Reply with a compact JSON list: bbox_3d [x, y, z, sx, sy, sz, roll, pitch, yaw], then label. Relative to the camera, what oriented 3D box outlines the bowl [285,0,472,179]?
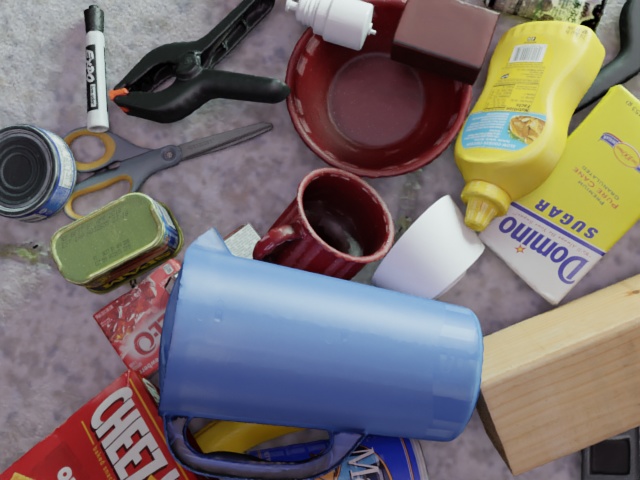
[{"bbox_3d":[0.051,-0.130,0.944,0.162,0.055,0.162,0,84,2],"label":"bowl"}]

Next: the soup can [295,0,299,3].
[{"bbox_3d":[0.000,-0.254,0.953,0.068,0.068,0.102,-17,83,0],"label":"soup can"}]

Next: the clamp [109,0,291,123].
[{"bbox_3d":[-0.103,-0.142,0.940,0.171,0.039,0.120,-27,51,12],"label":"clamp"}]

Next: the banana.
[{"bbox_3d":[-0.075,0.184,0.929,0.198,0.037,0.069,-40,106,0],"label":"banana"}]

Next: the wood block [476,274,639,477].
[{"bbox_3d":[0.229,0.103,0.886,0.206,0.091,0.090,-22,103,0],"label":"wood block"}]

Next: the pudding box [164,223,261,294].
[{"bbox_3d":[-0.065,0.055,0.923,0.090,0.039,0.113,-36,82,-25],"label":"pudding box"}]

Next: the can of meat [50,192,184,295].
[{"bbox_3d":[-0.176,0.002,0.925,0.102,0.084,0.057,-28,83,-1],"label":"can of meat"}]

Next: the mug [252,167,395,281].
[{"bbox_3d":[-0.006,0.001,0.898,0.117,0.082,0.093,-14,67,-40],"label":"mug"}]

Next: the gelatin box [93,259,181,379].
[{"bbox_3d":[-0.143,0.071,0.943,0.089,0.030,0.073,-36,83,-1],"label":"gelatin box"}]

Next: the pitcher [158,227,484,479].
[{"bbox_3d":[-0.004,0.098,0.830,0.242,0.145,0.149,10,121,-7],"label":"pitcher"}]

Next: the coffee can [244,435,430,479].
[{"bbox_3d":[0.014,0.214,0.877,0.140,0.103,0.103,-8,84,-7],"label":"coffee can"}]

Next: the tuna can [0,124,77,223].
[{"bbox_3d":[-0.263,-0.060,0.950,0.086,0.033,0.086,-2,84,16],"label":"tuna can"}]

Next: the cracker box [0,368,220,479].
[{"bbox_3d":[-0.190,0.234,0.871,0.213,0.072,0.164,-40,50,-1],"label":"cracker box"}]

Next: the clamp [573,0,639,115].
[{"bbox_3d":[0.292,-0.161,0.948,0.164,0.036,0.210,14,88,3],"label":"clamp"}]

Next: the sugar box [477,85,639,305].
[{"bbox_3d":[0.227,-0.037,0.917,0.093,0.048,0.176,42,97,5],"label":"sugar box"}]

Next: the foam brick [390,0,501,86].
[{"bbox_3d":[0.103,-0.170,0.892,0.078,0.053,0.051,18,84,3],"label":"foam brick"}]

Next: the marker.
[{"bbox_3d":[-0.203,-0.157,0.967,0.020,0.020,0.121,-5,75,1],"label":"marker"}]

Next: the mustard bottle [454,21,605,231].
[{"bbox_3d":[0.166,-0.093,0.903,0.096,0.058,0.191,9,66,43],"label":"mustard bottle"}]

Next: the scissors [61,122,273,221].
[{"bbox_3d":[-0.152,-0.089,0.968,0.201,0.016,0.096,-32,84,-2],"label":"scissors"}]
